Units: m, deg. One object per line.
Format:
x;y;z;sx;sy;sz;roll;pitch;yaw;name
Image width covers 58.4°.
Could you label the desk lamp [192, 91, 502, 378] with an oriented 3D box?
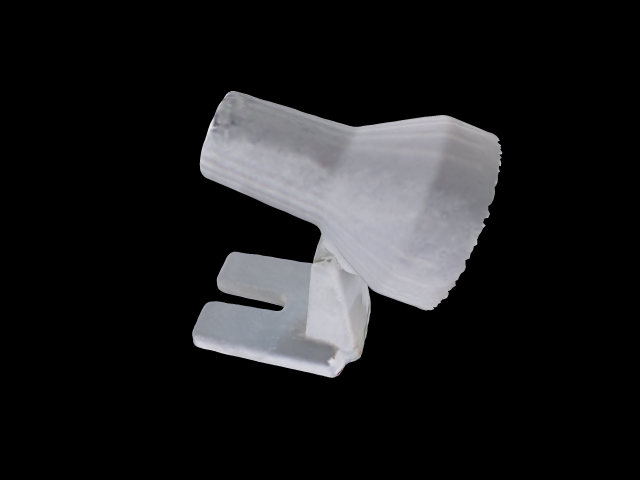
0.004;0.001;0.400;0.203;0.214;0.118;9;46;9;desk lamp
